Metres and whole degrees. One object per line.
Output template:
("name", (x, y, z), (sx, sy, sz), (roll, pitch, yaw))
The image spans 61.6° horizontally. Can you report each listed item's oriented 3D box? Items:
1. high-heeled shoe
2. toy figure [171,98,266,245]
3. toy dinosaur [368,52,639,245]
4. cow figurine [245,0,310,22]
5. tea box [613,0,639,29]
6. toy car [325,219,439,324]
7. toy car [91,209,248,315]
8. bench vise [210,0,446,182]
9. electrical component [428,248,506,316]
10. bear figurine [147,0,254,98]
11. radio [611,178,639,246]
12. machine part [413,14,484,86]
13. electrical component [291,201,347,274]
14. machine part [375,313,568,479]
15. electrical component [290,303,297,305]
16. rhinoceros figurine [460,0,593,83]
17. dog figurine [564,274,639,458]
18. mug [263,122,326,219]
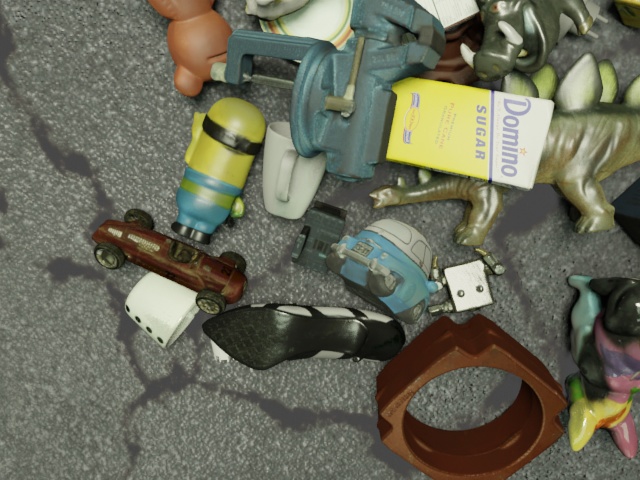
("high-heeled shoe", (-0.016, 0.113, 0.702), (0.249, 0.145, 0.086), (9, 102, 20))
("toy figure", (-0.121, -0.081, 0.650), (0.082, 0.089, 0.180), (22, 91, -43))
("toy dinosaur", (0.286, -0.107, 0.619), (0.472, 0.105, 0.198), (-10, 101, 5))
("cow figurine", (-0.008, -0.298, 0.585), (0.167, 0.098, 0.068), (-30, 89, -7))
("tea box", (0.405, -0.306, 0.563), (0.098, 0.068, 0.169), (42, 107, 38))
("toy car", (0.082, 0.027, 0.649), (0.109, 0.161, 0.103), (26, 76, 35))
("toy car", (-0.187, 0.022, 0.681), (0.202, 0.089, 0.053), (26, 134, -2))
("bench vise", (-0.004, -0.181, 0.549), (0.241, 0.129, 0.223), (15, 116, 20))
("electrical component", (0.184, 0.053, 0.685), (0.102, 0.045, 0.078), (-9, 80, 8))
("bear figurine", (-0.160, -0.276, 0.617), (0.120, 0.132, 0.195), (-34, 135, -23))
("radio", (0.426, -0.040, 0.564), (0.073, 0.230, 0.131), (43, 97, -8))
("machine part", (0.146, -0.261, 0.617), (0.179, 0.056, 0.179), (1, 103, 2))
("electrical component", (-0.001, -0.002, 0.653), (0.048, 0.119, 0.074), (20, 101, 0))
("machine part", (0.187, 0.208, 0.691), (0.201, 0.087, 0.201), (38, 111, -13))
("electrical component", (-0.047, 0.120, 0.731), (0.094, 0.021, 0.063), (-8, 103, -1))
("rhinoceros figurine", (0.210, -0.237, 0.534), (0.112, 0.073, 0.190), (32, 75, -23))
("dog figurine", (0.363, 0.155, 0.643), (0.108, 0.191, 0.219), (6, 88, -4))
("mug", (-0.033, -0.077, 0.649), (0.081, 0.110, 0.107), (11, 117, -3))
